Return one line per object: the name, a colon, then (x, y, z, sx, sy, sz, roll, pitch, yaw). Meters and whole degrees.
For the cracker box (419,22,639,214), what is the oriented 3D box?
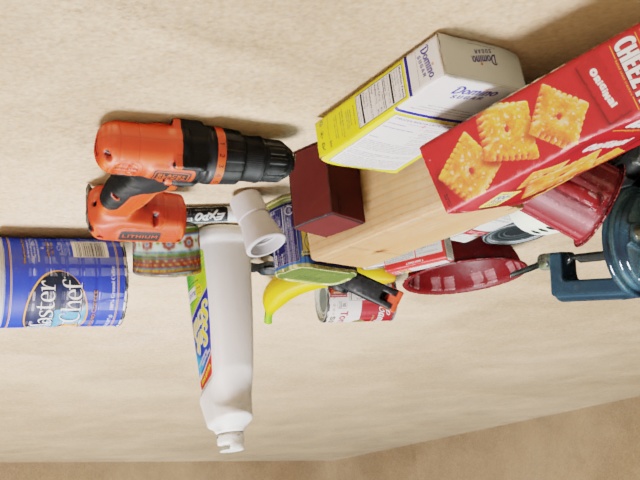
cracker box: (0.215, -0.096, 0.883, 0.214, 0.072, 0.163, -27, 170, 35)

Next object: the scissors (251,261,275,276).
scissors: (-0.081, 0.032, 1.290, 0.096, 0.016, 0.201, 5, 176, 4)

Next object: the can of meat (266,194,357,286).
can of meat: (-0.008, 0.001, 1.184, 0.101, 0.084, 0.058, 9, 157, -41)

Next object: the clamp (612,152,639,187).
clamp: (0.347, -0.066, 1.178, 0.164, 0.036, 0.210, 6, 155, -34)

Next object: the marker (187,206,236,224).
marker: (-0.120, -0.028, 1.159, 0.121, 0.020, 0.020, -2, 162, -14)

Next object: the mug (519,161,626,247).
mug: (0.239, -0.050, 1.037, 0.081, 0.093, 0.117, 28, -170, -1)

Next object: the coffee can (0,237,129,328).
coffee can: (-0.295, 0.047, 1.194, 0.140, 0.103, 0.103, 1, 161, -24)

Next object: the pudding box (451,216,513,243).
pudding box: (0.171, -0.034, 1.215, 0.089, 0.039, 0.114, 9, 155, -39)

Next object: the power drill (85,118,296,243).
power drill: (-0.136, -0.054, 1.010, 0.184, 0.057, 0.188, 5, 156, -24)

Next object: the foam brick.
foam brick: (0.005, -0.050, 1.039, 0.051, 0.078, 0.052, -20, 157, 38)

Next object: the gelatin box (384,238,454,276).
gelatin box: (0.103, -0.012, 1.173, 0.073, 0.089, 0.030, -15, 163, 24)

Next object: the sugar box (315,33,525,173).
sugar box: (0.082, -0.114, 0.919, 0.093, 0.048, 0.177, 5, 156, -35)

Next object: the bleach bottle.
bleach bottle: (-0.110, 0.116, 1.228, 0.068, 0.251, 0.103, 2, 161, -26)

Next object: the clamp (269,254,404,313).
clamp: (0.018, 0.041, 1.295, 0.172, 0.039, 0.120, 19, -179, 36)

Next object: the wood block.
wood block: (0.087, -0.045, 1.062, 0.090, 0.090, 0.207, 10, 156, -44)

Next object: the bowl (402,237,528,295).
bowl: (0.183, 0.024, 1.372, 0.162, 0.055, 0.162, -6, 163, -2)

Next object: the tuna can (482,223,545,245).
tuna can: (0.234, -0.022, 1.282, 0.086, 0.034, 0.086, -6, 163, -2)

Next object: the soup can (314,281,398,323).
soup can: (0.050, 0.080, 1.484, 0.102, 0.068, 0.069, -1, 162, -15)

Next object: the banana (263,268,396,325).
banana: (0.000, 0.056, 1.416, 0.198, 0.037, 0.069, -19, 137, 18)
